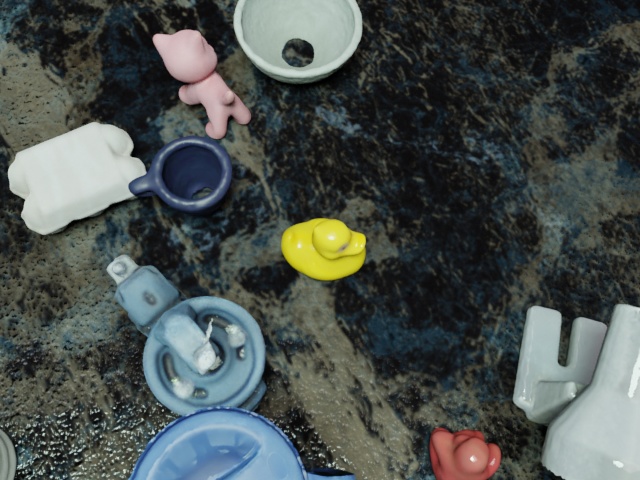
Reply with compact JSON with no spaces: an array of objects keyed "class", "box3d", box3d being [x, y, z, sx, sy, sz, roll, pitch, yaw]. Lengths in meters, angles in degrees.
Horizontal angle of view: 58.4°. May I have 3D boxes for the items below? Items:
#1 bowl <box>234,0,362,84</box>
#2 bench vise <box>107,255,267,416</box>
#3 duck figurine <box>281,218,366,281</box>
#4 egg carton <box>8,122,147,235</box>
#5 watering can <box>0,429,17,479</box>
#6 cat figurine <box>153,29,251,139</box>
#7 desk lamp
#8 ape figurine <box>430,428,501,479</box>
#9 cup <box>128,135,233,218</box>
[{"class":"bowl","box3d":[-0.029,-0.271,0.766,0.167,0.075,0.167,1,72,-4]},{"class":"bench vise","box3d":[-0.147,0.097,0.565,0.207,0.220,0.121,26,72,5]},{"class":"duck figurine","box3d":[0.006,0.002,0.676,0.104,0.086,0.077,10,72,-1]},{"class":"egg carton","box3d":[-0.289,-0.075,0.688,0.150,0.069,0.107,-27,76,-12]},{"class":"watering can","box3d":[-0.365,0.223,0.522,0.172,0.194,0.101,44,75,10]},{"class":"cat figurine","box3d":[-0.146,-0.206,0.715,0.067,0.118,0.127,-39,79,-14]},{"class":"desk lamp","box3d":[0.278,0.154,0.580,0.118,0.213,0.203,14,72,1]},{"class":"ape figurine","box3d":[0.156,0.231,0.611,0.077,0.092,0.076,36,74,8]},{"class":"cup","box3d":[-0.159,-0.060,0.679,0.118,0.095,0.091,-15,74,-8]}]
